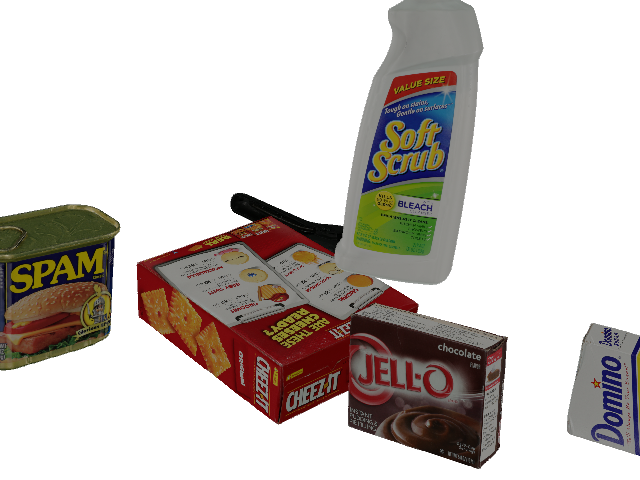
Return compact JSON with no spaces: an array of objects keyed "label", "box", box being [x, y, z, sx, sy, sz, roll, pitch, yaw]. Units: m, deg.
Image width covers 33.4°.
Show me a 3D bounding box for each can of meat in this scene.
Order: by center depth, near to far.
[{"label":"can of meat","box":[-0.185,0.030,0.705,0.101,0.084,0.058,-14,31,-41]}]

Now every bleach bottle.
[{"label":"bleach bottle","box":[0.072,-0.094,0.857,0.103,0.251,0.068,9,22,13]}]

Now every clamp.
[{"label":"clamp","box":[-0.003,0.006,1.178,0.210,0.036,0.164,16,19,-5]}]

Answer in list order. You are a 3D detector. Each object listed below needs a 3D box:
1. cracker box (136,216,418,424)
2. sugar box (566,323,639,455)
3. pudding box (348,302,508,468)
[{"label":"cracker box","box":[-0.044,0.066,0.985,0.163,0.072,0.214,-21,37,-37]},{"label":"sugar box","box":[0.294,0.136,0.862,0.176,0.093,0.048,13,25,20]},{"label":"pudding box","box":[0.074,0.101,0.761,0.114,0.090,0.039,11,21,31]}]
